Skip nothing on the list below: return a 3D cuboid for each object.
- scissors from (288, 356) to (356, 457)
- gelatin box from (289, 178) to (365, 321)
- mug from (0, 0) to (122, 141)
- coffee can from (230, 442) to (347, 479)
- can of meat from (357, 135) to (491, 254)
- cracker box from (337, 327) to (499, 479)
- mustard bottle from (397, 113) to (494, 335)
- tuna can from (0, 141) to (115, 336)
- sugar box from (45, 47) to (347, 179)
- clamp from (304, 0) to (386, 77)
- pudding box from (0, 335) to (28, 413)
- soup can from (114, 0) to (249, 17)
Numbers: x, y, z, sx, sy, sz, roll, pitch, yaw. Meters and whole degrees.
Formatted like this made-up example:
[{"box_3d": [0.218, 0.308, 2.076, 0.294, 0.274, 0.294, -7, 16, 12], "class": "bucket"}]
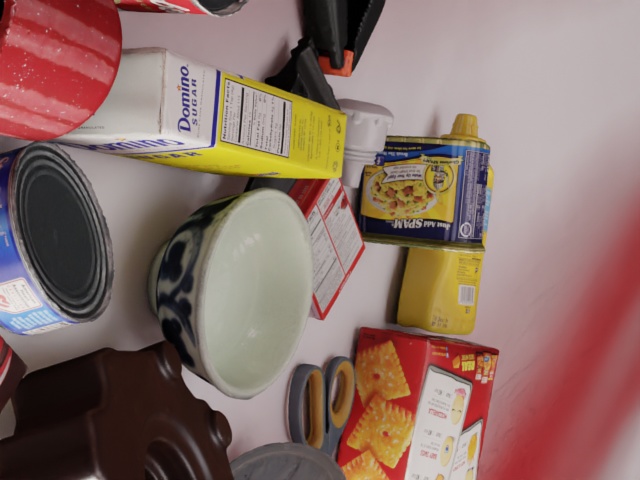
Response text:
[{"box_3d": [0.006, 0.178, 0.834, 0.096, 0.016, 0.202, -40, 132, -50], "class": "scissors"}, {"box_3d": [-0.005, 0.001, 0.752, 0.073, 0.030, 0.089, -59, 144, -32], "class": "gelatin box"}, {"box_3d": [-0.141, -0.076, 0.437, 0.117, 0.093, 0.081, -57, 157, 9], "class": "mug"}, {"box_3d": [-0.013, 0.219, 0.721, 0.102, 0.103, 0.140, -59, 144, -35], "class": "coffee can"}, {"box_3d": [0.078, -0.036, 0.820, 0.057, 0.102, 0.084, 1, 95, -59], "class": "can of meat"}, {"box_3d": [0.077, 0.187, 0.909, 0.164, 0.072, 0.214, 15, 86, -60], "class": "cracker box"}, {"box_3d": [0.115, -0.015, 0.934, 0.096, 0.058, 0.191, 9, 89, -56], "class": "mustard bottle"}, {"box_3d": [-0.130, 0.000, 0.489, 0.086, 0.034, 0.086, -15, 90, -76], "class": "tuna can"}, {"box_3d": [-0.066, -0.061, 0.558, 0.176, 0.093, 0.048, 1, 91, -61], "class": "sugar box"}, {"box_3d": [0.031, -0.219, 0.749, 0.164, 0.036, 0.210, -6, 105, -61], "class": "clamp"}, {"box_3d": [-0.181, 0.071, 0.443, 0.113, 0.039, 0.090, -63, 146, -31], "class": "pudding box"}, {"box_3d": [-0.086, -0.139, 0.492, 0.068, 0.102, 0.068, -24, 119, -57], "class": "soup can"}]
